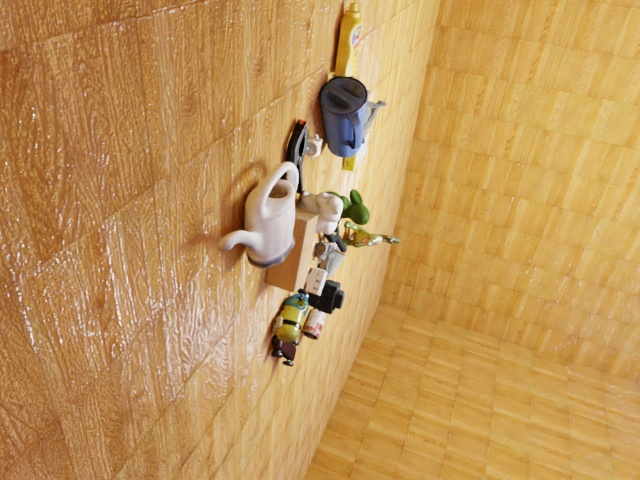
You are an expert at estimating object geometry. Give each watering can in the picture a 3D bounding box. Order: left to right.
[{"bbox_3d":[-0.127,-0.028,1.118,0.355,0.104,0.219,-58,160,-47],"label":"watering can"}]

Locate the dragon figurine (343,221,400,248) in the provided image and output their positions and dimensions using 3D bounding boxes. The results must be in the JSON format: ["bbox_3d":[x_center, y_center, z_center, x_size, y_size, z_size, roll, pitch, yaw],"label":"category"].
[{"bbox_3d":[0.228,-0.005,2.245,0.411,0.243,0.122,-6,107,-73],"label":"dragon figurine"}]

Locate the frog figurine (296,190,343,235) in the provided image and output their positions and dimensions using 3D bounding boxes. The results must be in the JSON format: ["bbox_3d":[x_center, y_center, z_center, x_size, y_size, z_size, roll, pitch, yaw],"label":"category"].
[{"bbox_3d":[0.004,-0.073,1.451,0.124,0.160,0.135,-37,115,-17],"label":"frog figurine"}]
